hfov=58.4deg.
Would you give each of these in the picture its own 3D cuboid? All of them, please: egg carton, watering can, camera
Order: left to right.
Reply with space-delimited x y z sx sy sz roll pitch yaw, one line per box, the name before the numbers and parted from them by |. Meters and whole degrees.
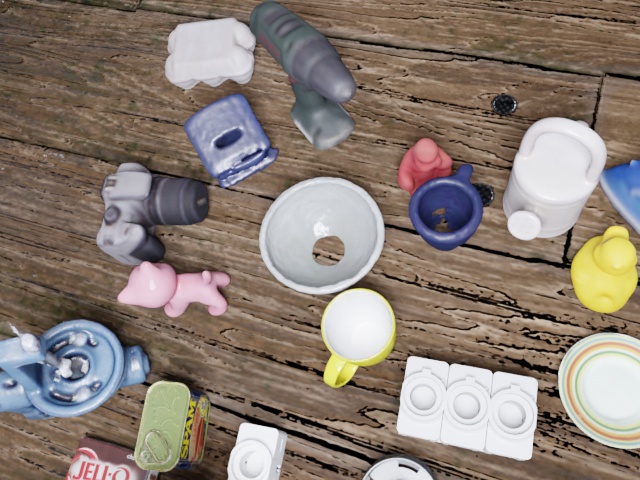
camera | -0.241 -0.045 0.830 0.136 0.101 0.143 1 69 11
egg carton | -0.179 -0.305 0.940 0.150 0.069 0.107 -4 68 9
watering can | 0.284 -0.076 0.695 0.100 0.194 0.173 7 70 13

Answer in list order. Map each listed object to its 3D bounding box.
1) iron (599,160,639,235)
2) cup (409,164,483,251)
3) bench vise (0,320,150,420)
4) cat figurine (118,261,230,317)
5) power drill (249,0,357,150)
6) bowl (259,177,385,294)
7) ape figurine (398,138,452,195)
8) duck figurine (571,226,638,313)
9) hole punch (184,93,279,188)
iron | 0.464 -0.043 0.678 0.257 0.142 0.119 35 78 21
cup | 0.169 -0.035 0.755 0.091 0.095 0.118 23 74 18
bench vise | -0.341 0.172 0.697 0.207 0.220 0.121 -33 66 -3
cat figurine | -0.198 0.060 0.771 0.127 0.118 0.067 -7 67 8
power drill | -0.011 -0.221 0.800 0.075 0.209 0.229 -36 67 -5
bowl | 0.007 0.003 0.780 0.167 0.075 0.167 -4 68 9
ape figurine | 0.144 -0.107 0.789 0.077 0.092 0.076 -6 67 8
duck figurine | 0.354 0.032 0.698 0.077 0.086 0.104 12 71 15
hole punch | -0.132 -0.149 0.858 0.108 0.091 0.101 -30 66 -2
